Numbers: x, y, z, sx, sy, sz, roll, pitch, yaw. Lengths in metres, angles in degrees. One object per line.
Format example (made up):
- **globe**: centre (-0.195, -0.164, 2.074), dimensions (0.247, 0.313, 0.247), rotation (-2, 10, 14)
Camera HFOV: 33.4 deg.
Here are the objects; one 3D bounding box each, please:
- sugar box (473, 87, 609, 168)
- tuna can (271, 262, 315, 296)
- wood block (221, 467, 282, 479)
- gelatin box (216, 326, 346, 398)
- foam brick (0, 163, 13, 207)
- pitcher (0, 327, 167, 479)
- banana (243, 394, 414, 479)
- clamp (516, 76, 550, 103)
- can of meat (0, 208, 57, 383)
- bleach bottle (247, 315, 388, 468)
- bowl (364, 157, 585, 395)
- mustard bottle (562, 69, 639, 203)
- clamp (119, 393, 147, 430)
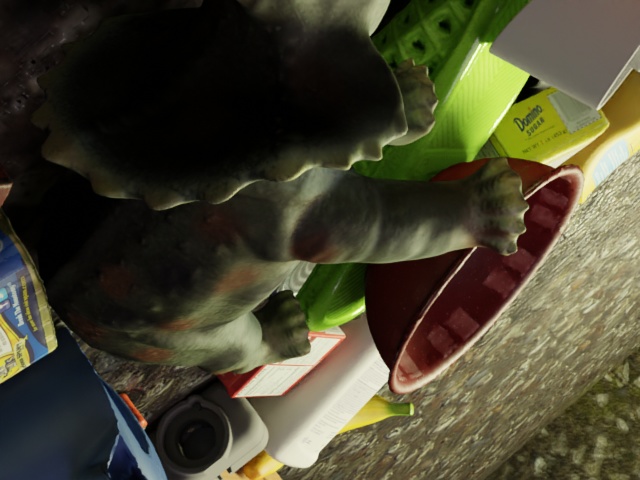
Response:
- **sugar box**: centre (0.103, -0.038, 0.716), dimensions (0.093, 0.048, 0.176), rotation (-26, 172, -34)
- **tuna can**: centre (-0.004, 0.001, 0.679), dimensions (0.086, 0.034, 0.086), rotation (-35, 159, -16)
- **wood block**: centre (-0.093, 0.243, 0.933), dimensions (0.090, 0.091, 0.206), rotation (-42, 159, 4)
- **gelatin box**: centre (-0.031, 0.085, 0.809), dimensions (0.073, 0.030, 0.089), rotation (-45, 157, 14)
- **foam brick**: centre (-0.157, -0.016, 0.364), dimensions (0.078, 0.051, 0.053), rotation (-10, 145, -52)
- **pitcher**: centre (-0.201, 0.161, 0.559), dimensions (0.242, 0.145, 0.149), rotation (-31, 145, -15)
- **banana**: centre (-0.005, 0.177, 1.000), dimensions (0.197, 0.037, 0.070), rotation (-17, -176, -37)
- **clamp**: centre (0.165, -0.120, 0.723), dimensions (0.164, 0.036, 0.210), rotation (-35, 159, -9)
- **can of meat**: centre (-0.162, 0.034, 0.448), dimensions (0.083, 0.057, 0.102), rotation (-33, 158, -24)
- **bleach bottle**: centre (0.048, 0.082, 0.894), dimensions (0.251, 0.068, 0.102), rotation (-44, 158, 3)
- **bowl**: centre (0.075, 0.009, 0.599), dimensions (0.162, 0.055, 0.162), rotation (-41, 157, -22)
- **mustard bottle**: centre (0.236, -0.086, 0.879), dimensions (0.192, 0.058, 0.096), rotation (-43, 164, 6)
- **clamp**: centre (-0.180, 0.176, 0.725), dimensions (0.171, 0.039, 0.120), rotation (-40, 161, -2)
